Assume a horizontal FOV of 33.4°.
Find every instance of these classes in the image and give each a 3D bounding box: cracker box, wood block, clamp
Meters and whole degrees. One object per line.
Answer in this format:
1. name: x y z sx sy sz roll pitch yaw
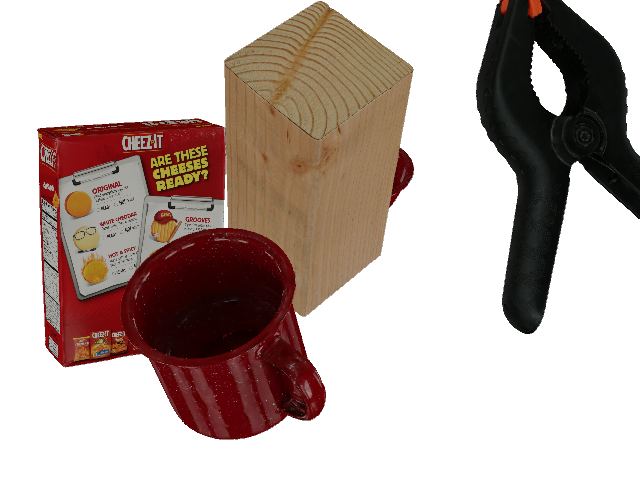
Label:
1. cracker box: -0.176 -0.002 1.002 0.163 0.214 0.072 -7 17 -31
2. wood block: -0.007 -0.051 0.758 0.090 0.090 0.206 -37 -26 -26
3. clamp: 0.117 -0.041 0.533 0.120 0.171 0.039 -29 3 -21

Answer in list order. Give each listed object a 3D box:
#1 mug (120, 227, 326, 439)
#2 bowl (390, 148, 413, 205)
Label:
1. mug: -0.043 0.058 0.573 0.117 0.081 0.093 26 58 32
2. bowl: 0.013 -0.054 1.095 0.162 0.055 0.162 1 33 -1
